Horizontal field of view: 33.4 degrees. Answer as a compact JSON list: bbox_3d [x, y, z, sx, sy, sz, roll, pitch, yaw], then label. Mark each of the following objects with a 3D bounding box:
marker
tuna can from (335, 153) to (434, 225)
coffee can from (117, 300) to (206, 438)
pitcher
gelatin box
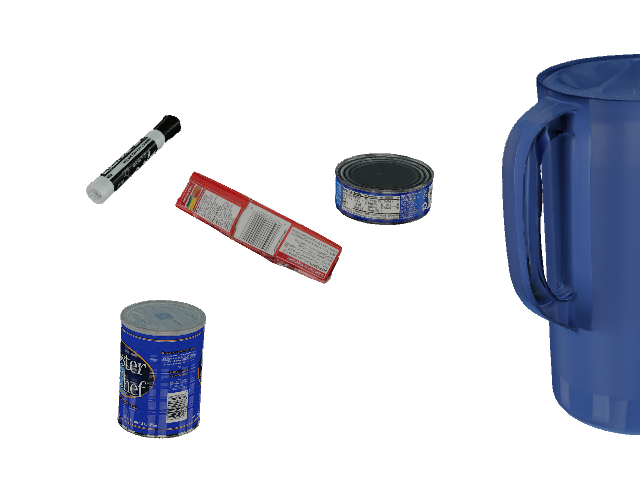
[{"bbox_3d":[-0.159,-0.073,0.925,0.020,0.020,0.121,0,36,36],"label":"marker"},{"bbox_3d":[0.055,-0.045,0.929,0.086,0.034,0.086,1,26,-1],"label":"tuna can"},{"bbox_3d":[-0.195,0.156,1.307,0.103,0.140,0.103,4,17,-2],"label":"coffee can"},{"bbox_3d":[0.201,0.004,0.708,0.149,0.243,0.145,2,21,15],"label":"pitcher"},{"bbox_3d":[-0.040,-0.008,0.701,0.089,0.030,0.073,27,0,-40],"label":"gelatin box"}]
